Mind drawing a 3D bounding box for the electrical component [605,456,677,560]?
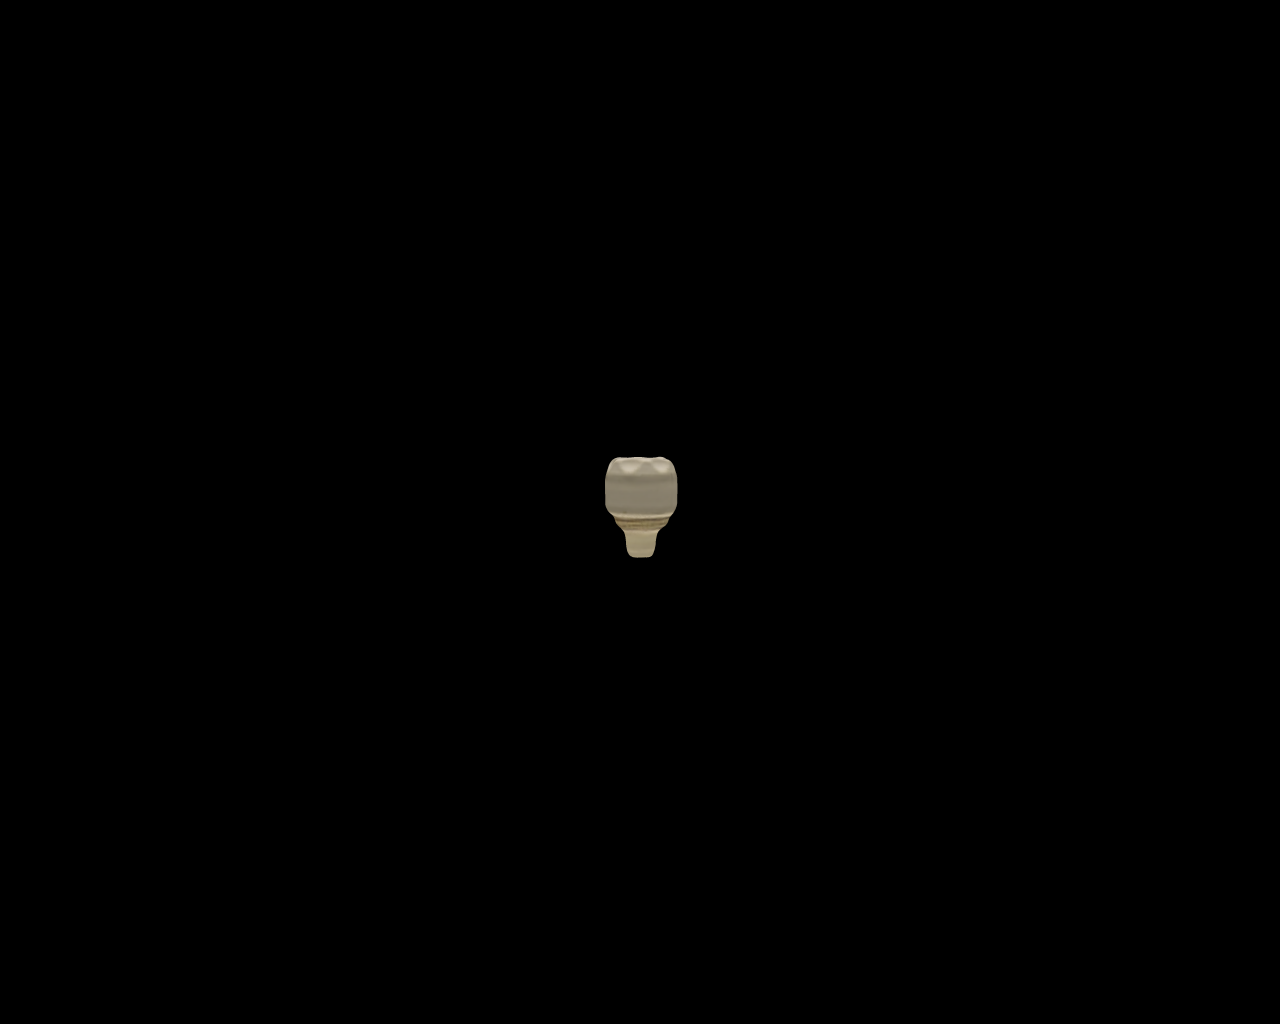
[{"bbox_3d":[0.001,-0.003,0.650,0.043,0.062,0.043,0,5,0],"label":"electrical component"}]
